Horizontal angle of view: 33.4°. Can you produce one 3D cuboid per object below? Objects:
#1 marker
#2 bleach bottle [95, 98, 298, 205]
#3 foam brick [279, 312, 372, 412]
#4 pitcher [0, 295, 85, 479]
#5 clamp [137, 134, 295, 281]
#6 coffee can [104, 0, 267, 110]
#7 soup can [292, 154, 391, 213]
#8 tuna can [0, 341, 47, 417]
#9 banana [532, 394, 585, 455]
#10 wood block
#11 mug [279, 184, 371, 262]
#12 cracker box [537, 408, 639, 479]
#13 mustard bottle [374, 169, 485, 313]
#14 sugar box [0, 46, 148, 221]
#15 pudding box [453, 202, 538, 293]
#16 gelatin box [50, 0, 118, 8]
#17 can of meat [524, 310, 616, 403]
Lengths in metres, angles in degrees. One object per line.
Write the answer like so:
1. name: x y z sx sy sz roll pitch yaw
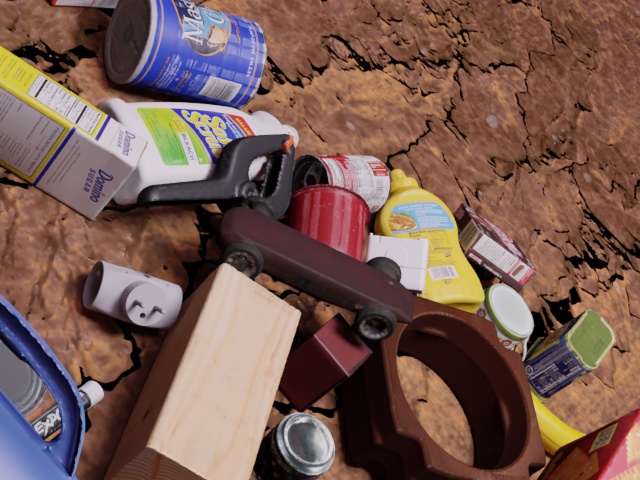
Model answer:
1. marker: -0.217 0.147 0.838 0.020 0.020 0.120 50 39 3
2. bleach bottle: -0.117 -0.101 1.100 0.250 0.068 0.102 -15 75 -49
3. foam brick: 0.000 0.116 1.013 0.051 0.078 0.052 49 37 2
4. pitcher: -0.233 0.158 0.721 0.243 0.149 0.144 47 38 -5
5. clamp: -0.086 -0.043 1.042 0.164 0.036 0.209 50 47 -29
6. coffee can: -0.142 -0.200 1.129 0.140 0.103 0.103 10 52 -36
7. soup can: 0.022 -0.061 1.187 0.102 0.069 0.068 -4 61 -44
8. tuna can: -0.257 0.107 0.824 0.086 0.034 0.086 24 45 -26
9. banana: 0.253 0.201 1.203 0.197 0.037 0.069 36 33 -12
10. wood block: -0.096 0.132 0.903 0.090 0.091 0.206 34 41 -15
11. mug: -0.007 0.001 1.104 0.117 0.093 0.081 5 54 -1
12. cracker box: 0.227 0.266 0.977 0.072 0.164 0.213 44 58 4
13. mustard bottle: 0.114 0.000 1.223 0.096 0.058 0.192 -6 59 -19
14. sugar box: -0.252 -0.099 0.953 0.176 0.093 0.048 32 43 -19
15. pudding box: 0.205 0.008 1.286 0.090 0.039 0.113 34 16 -15
16. gelatin box: -0.262 -0.288 1.152 0.089 0.030 0.073 -9 64 -46
17. can of meat: 0.290 0.134 1.253 0.057 0.084 0.101 50 39 4
